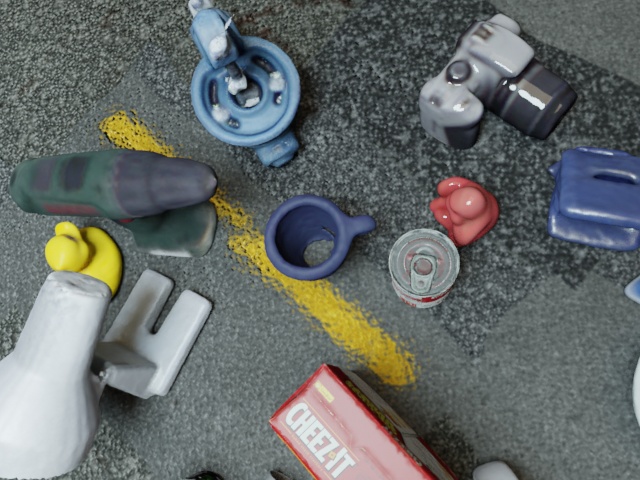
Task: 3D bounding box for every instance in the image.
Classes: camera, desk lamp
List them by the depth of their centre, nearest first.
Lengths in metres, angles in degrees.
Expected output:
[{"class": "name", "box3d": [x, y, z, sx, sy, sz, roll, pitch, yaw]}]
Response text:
[{"class": "desk lamp", "box3d": [-0.231, 0.118, 0.575, 0.117, 0.214, 0.203, 25, 82, 14]}, {"class": "camera", "box3d": [0.201, -0.164, 0.633, 0.136, 0.101, 0.143, 39, 85, 15]}]

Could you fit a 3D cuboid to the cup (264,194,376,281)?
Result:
[{"class": "cup", "box3d": [0.006, 0.002, 0.627, 0.117, 0.095, 0.091, -15, 75, 5]}]

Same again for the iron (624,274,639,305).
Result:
[{"class": "iron", "box3d": [0.439, 0.033, 0.527, 0.258, 0.141, 0.118, -4, 76, 8]}]

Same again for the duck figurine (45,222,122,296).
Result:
[{"class": "duck figurine", "box3d": [-0.285, 0.027, 0.672, 0.077, 0.086, 0.104, -15, 75, 5]}]

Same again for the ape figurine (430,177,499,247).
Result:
[{"class": "ape figurine", "box3d": [0.156, -0.034, 0.614, 0.076, 0.092, 0.078, 6, 78, 11]}]

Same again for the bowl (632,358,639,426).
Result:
[{"class": "bowl", "box3d": [0.374, 0.154, 0.544, 0.167, 0.075, 0.167, -2, 76, 9]}]

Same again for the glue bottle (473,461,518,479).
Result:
[{"class": "glue bottle", "box3d": [0.171, 0.244, 0.503, 0.037, 0.173, 0.078, -23, 74, 3]}]

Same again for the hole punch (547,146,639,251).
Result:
[{"class": "hole punch", "box3d": [0.297, -0.050, 0.596, 0.108, 0.091, 0.101, 11, 79, 11]}]

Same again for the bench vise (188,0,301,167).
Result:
[{"class": "bench vise", "box3d": [-0.110, -0.193, 0.627, 0.207, 0.220, 0.121, 43, 86, 16]}]

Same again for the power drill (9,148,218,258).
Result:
[{"class": "power drill", "box3d": [-0.189, -0.040, 0.609, 0.229, 0.208, 0.075, 3, 77, 10]}]
